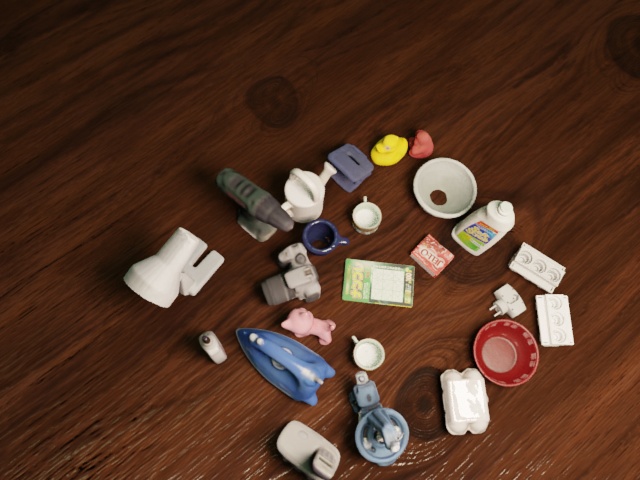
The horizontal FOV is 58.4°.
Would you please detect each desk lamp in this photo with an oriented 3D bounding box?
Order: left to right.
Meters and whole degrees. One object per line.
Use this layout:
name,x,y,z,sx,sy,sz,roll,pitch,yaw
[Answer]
desk lamp,-0.337,0.063,1.332,0.118,0.213,0.203,36,74,8

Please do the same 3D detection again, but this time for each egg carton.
egg carton,0.341,0.380,1.350,0.107,0.069,0.150,-3,73,-4

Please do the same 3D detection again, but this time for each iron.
iron,-0.093,0.271,1.320,0.258,0.141,0.119,32,73,7

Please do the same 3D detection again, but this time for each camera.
camera,-0.079,0.092,1.398,0.137,0.101,0.143,-21,75,-9

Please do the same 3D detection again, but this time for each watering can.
watering can,-0.035,-0.126,1.421,0.101,0.194,0.173,25,73,5

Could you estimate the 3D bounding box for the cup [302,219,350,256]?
cup,0.013,0.005,1.435,0.117,0.095,0.092,9,72,0

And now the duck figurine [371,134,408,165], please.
duck figurine,0.189,-0.252,1.531,0.104,0.086,0.077,-23,75,-10

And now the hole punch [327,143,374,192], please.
hole punch,0.079,-0.200,1.505,0.108,0.091,0.101,44,75,10

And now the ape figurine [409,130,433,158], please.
ape figurine,0.271,-0.262,1.537,0.076,0.092,0.078,38,74,8

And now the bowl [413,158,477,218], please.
bowl,0.321,-0.127,1.506,0.167,0.075,0.167,1,72,-3

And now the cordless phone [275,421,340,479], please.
cordless phone,-0.026,0.463,1.240,0.147,0.185,0.094,31,73,7

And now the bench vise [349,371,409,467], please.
bench vise,0.115,0.397,1.252,0.121,0.220,0.207,-35,77,-13

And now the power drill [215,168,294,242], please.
power drill,-0.152,-0.072,1.389,0.229,0.208,0.076,39,74,9

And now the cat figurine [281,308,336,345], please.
cat figurine,-0.025,0.200,1.359,0.128,0.118,0.067,13,72,1

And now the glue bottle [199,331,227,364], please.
glue bottle,-0.249,0.238,1.304,0.037,0.173,0.078,-33,77,-12
